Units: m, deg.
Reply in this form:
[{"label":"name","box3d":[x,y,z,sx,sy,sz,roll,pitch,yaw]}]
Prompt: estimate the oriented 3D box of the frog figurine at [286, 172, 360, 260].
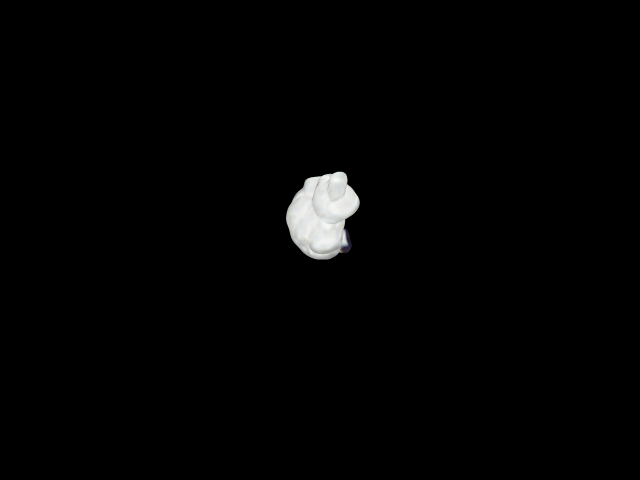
[{"label":"frog figurine","box3d":[0.003,-0.043,0.850,0.123,0.139,0.157,0,-16,0]}]
